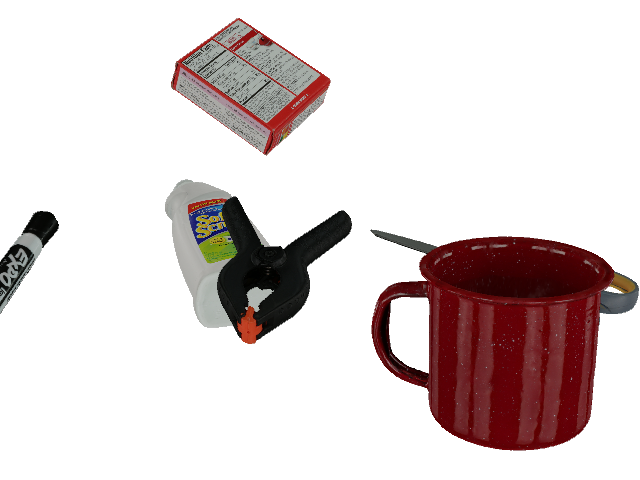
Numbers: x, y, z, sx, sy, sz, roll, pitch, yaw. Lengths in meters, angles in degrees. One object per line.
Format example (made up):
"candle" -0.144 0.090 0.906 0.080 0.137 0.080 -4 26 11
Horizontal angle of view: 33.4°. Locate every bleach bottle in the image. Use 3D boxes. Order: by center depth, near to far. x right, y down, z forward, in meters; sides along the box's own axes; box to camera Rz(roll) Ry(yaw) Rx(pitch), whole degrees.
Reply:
"bleach bottle" -0.121 -0.001 1.157 0.102 0.068 0.251 -8 30 -21

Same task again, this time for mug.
"mug" 0.083 0.050 0.532 0.117 0.081 0.093 3 19 11

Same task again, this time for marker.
"marker" -0.193 0.020 0.663 0.020 0.020 0.121 0 37 16

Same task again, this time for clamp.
"clamp" -0.053 0.018 0.935 0.120 0.039 0.171 9 38 18

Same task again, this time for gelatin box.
"gelatin box" -0.050 -0.111 0.761 0.089 0.030 0.073 35 51 11

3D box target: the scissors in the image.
"scissors" 0.116 0.029 0.745 0.202 0.016 0.096 9 31 19
